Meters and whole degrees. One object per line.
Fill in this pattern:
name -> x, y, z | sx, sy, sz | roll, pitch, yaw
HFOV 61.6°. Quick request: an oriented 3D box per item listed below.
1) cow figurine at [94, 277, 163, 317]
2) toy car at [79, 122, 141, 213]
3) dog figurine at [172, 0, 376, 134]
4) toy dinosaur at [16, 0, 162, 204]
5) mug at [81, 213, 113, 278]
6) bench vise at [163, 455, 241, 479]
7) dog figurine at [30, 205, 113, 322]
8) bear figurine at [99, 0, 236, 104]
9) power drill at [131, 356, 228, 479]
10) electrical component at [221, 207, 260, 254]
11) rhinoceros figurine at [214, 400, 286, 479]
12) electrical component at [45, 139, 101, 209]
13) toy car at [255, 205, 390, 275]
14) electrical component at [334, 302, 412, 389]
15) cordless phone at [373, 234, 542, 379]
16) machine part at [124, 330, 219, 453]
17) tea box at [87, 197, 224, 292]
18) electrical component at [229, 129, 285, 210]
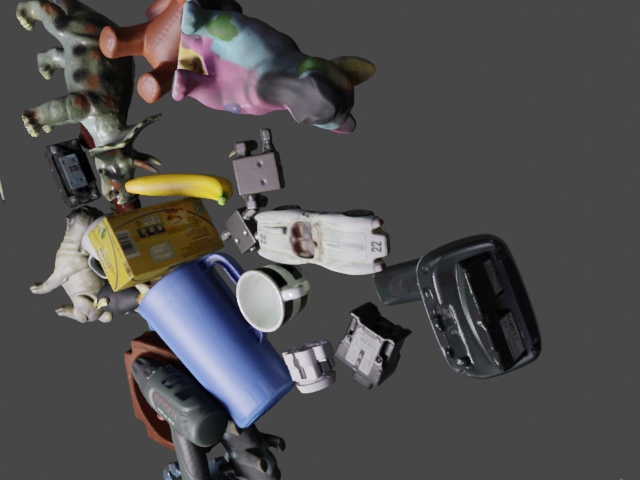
cow figurine -> -0.324, 0.098, 0.948 | 0.167, 0.098, 0.068 | -6, 94, 40
toy car -> -0.366, -0.135, 0.937 | 0.202, 0.053, 0.089 | 64, 151, 5
dog figurine -> -0.053, -0.194, 0.613 | 0.192, 0.219, 0.108 | -106, 32, -58
toy dinosaur -> -0.353, -0.265, 0.839 | 0.131, 0.192, 0.404 | 143, 119, -78
mug -> -0.365, 0.024, 0.962 | 0.107, 0.081, 0.109 | 38, 99, 11
bench vise -> -0.204, 0.501, 0.952 | 0.224, 0.128, 0.241 | -35, 62, 21
dog figurine -> -0.435, 0.049, 1.033 | 0.172, 0.121, 0.190 | 34, 110, -14
bear figurine -> -0.179, -0.290, 0.693 | 0.120, 0.132, 0.196 | 50, 135, -2
power drill -> -0.217, 0.297, 0.832 | 0.232, 0.086, 0.207 | 6, 101, 47
electrical component -> -0.111, -0.012, 0.791 | 0.094, 0.021, 0.063 | -36, 81, 40
rhinoceros figurine -> -0.120, 0.341, 0.862 | 0.112, 0.073, 0.190 | -17, 106, 28
electrical component -> -0.449, -0.119, 0.974 | 0.134, 0.058, 0.114 | -4, 109, 62
toy car -> -0.001, -0.002, 0.684 | 0.202, 0.056, 0.073 | 7, 108, 38
electrical component -> 0.061, 0.146, 0.688 | 0.075, 0.048, 0.119 | 36, 122, 25
cordless phone -> 0.136, 0.081, 0.599 | 0.184, 0.089, 0.146 | -19, 93, 52
machine part -> -0.245, 0.261, 0.945 | 0.202, 0.087, 0.200 | 6, 107, 39
tea box -> -0.240, 0.001, 0.802 | 0.068, 0.169, 0.098 | -31, 82, 39
electrical component -> -0.088, -0.094, 0.736 | 0.078, 0.045, 0.102 | -15, 98, 12
